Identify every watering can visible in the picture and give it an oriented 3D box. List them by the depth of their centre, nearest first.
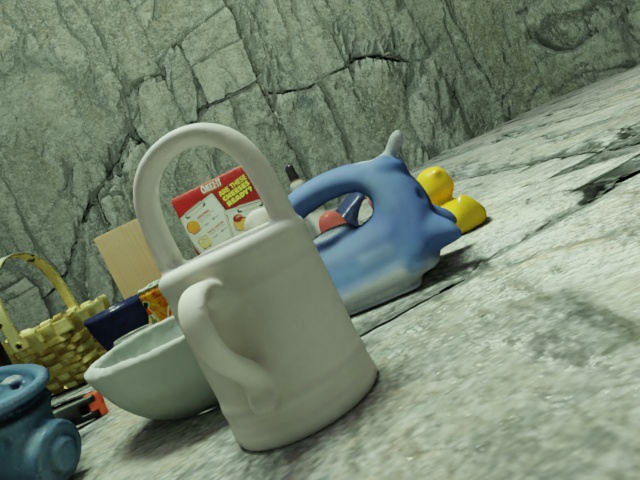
[{"bbox_3d":[-0.050,0.020,0.370,0.101,0.194,0.172,-26,5,-7],"label":"watering can"}]

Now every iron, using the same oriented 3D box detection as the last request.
[{"bbox_3d":[0.005,0.002,0.584,0.258,0.141,0.119,-24,5,13],"label":"iron"}]

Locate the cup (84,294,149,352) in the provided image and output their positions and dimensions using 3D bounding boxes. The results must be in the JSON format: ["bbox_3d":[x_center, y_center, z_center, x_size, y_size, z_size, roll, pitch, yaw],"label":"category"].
[{"bbox_3d":[-0.283,0.137,0.875,0.118,0.095,0.091,-29,6,-33],"label":"cup"}]

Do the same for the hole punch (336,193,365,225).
[{"bbox_3d":[0.042,-0.027,0.984,0.101,0.091,0.108,-26,5,-8],"label":"hole punch"}]

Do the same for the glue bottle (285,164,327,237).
[{"bbox_3d":[-0.012,-0.037,0.878,0.037,0.173,0.078,-28,6,-25],"label":"glue bottle"}]

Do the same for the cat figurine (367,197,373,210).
[{"bbox_3d":[0.102,-0.058,0.856,0.067,0.118,0.128,-22,6,31],"label":"cat figurine"}]

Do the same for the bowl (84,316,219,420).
[{"bbox_3d":[-0.104,0.101,0.485,0.167,0.075,0.167,-25,5,3],"label":"bowl"}]

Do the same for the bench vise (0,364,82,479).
[{"bbox_3d":[-0.320,0.127,0.453,0.207,0.220,0.121,-25,5,2],"label":"bench vise"}]

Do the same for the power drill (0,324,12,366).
[{"bbox_3d":[-0.450,0.163,0.784,0.076,0.208,0.229,-29,6,-29],"label":"power drill"}]

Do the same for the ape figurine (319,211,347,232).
[{"bbox_3d":[0.030,0.005,0.711,0.077,0.092,0.076,-24,5,13],"label":"ape figurine"}]

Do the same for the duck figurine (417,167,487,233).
[{"bbox_3d":[0.153,-0.050,0.709,0.077,0.086,0.104,-27,5,-14],"label":"duck figurine"}]
